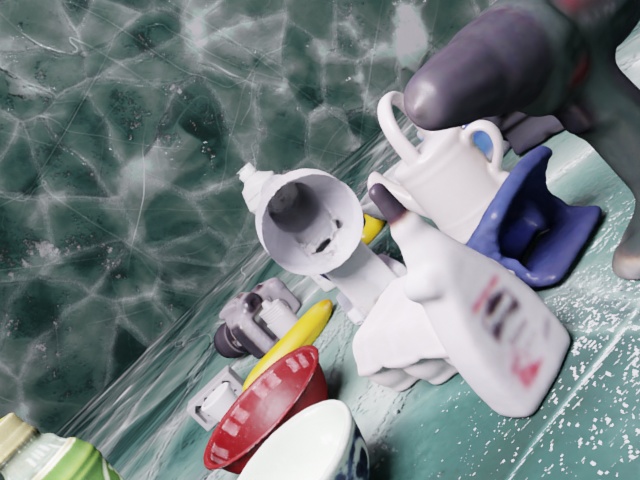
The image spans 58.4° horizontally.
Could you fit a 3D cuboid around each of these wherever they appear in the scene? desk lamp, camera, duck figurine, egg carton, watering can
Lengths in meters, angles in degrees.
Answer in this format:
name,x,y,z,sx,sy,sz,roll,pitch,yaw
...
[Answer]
name,x,y,z,sx,sy,sz,roll,pitch,yaw
desk lamp,0.007,0.003,0.727,0.118,0.213,0.203,-43,9,-2
camera,-0.128,0.143,1.016,0.136,0.101,0.143,-36,12,38
duck figurine,0.070,-0.042,1.075,0.077,0.086,0.105,-35,12,40
egg carton,0.096,0.071,0.485,0.150,0.069,0.107,-32,14,50
watering can,0.131,-0.091,0.689,0.172,0.194,0.101,-39,10,20

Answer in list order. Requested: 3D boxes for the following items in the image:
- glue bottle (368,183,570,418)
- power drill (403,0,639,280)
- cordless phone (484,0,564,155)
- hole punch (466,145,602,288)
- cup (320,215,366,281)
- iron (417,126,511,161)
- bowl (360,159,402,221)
name,x,y,z,sx,sy,sz,roll,pitch,yaw
glue bottle,0.089,0.030,0.371,0.078,0.173,0.037,-49,11,-33
power drill,0.179,-0.079,0.379,0.230,0.208,0.075,-48,11,-30
cordless phone,0.262,-0.223,0.767,0.147,0.185,0.094,-35,12,39
hole punch,0.167,-0.013,0.501,0.109,0.091,0.101,-47,10,-27
cup,0.042,0.022,0.868,0.118,0.095,0.091,-44,9,-7
iron,0.220,-0.180,0.891,0.259,0.141,0.118,-48,11,-30
bowl,0.148,-0.084,0.968,0.167,0.075,0.167,-41,9,9
